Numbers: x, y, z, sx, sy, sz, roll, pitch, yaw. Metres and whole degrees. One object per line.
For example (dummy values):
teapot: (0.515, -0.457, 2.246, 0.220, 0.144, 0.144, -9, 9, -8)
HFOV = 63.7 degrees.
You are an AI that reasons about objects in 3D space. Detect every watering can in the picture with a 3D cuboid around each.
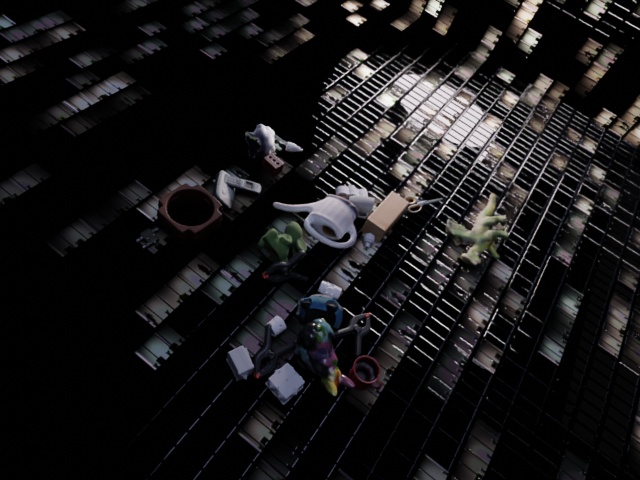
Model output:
watering can: (0.006, -0.102, 2.026, 0.349, 0.101, 0.229, 33, 51, 9)

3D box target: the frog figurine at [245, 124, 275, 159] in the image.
frog figurine: (-0.231, -0.428, 2.195, 0.162, 0.121, 0.136, -37, 105, -44)

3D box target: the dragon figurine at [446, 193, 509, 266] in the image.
dragon figurine: (0.658, -0.051, 2.196, 0.243, 0.119, 0.420, 7, 51, -2)
